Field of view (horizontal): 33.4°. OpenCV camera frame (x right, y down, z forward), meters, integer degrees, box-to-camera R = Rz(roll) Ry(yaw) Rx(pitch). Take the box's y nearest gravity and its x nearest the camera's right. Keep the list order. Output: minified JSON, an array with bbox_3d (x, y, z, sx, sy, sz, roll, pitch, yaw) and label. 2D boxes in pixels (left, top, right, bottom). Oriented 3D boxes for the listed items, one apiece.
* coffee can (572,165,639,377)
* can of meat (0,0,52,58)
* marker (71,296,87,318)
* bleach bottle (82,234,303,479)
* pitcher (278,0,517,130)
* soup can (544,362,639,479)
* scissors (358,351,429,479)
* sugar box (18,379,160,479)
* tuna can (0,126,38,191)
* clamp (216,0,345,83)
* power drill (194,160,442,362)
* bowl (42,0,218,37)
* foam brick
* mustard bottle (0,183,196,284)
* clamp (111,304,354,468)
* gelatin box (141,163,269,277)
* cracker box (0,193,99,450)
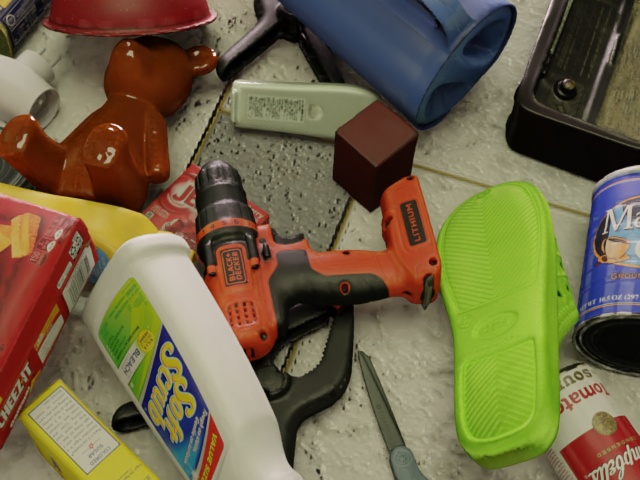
[{"bbox_3d":[0.263,0.026,0.857,0.103,0.103,0.140,12,60,6],"label":"coffee can"},{"bbox_3d":[-0.320,-0.232,1.029,0.102,0.057,0.083,22,59,11],"label":"can of meat"},{"bbox_3d":[-0.175,0.061,0.880,0.121,0.020,0.020,15,61,8],"label":"marker"},{"bbox_3d":[-0.078,0.118,0.763,0.067,0.103,0.251,-4,48,-49],"label":"bleach bottle"},{"bbox_3d":[0.044,-0.223,0.946,0.243,0.149,0.144,41,42,15],"label":"pitcher"},{"bbox_3d":[0.203,0.152,0.804,0.068,0.068,0.102,-23,62,-14],"label":"soup can"},{"bbox_3d":[0.083,0.176,0.818,0.096,0.016,0.202,-1,60,-3],"label":"scissors"},{"bbox_3d":[-0.137,0.186,0.765,0.048,0.093,0.176,-40,67,-21],"label":"sugar box"},{"bbox_3d":[-0.291,-0.058,0.941,0.086,0.034,0.086,0,60,0],"label":"tuna can"},{"bbox_3d":[-0.019,-0.203,1.027,0.120,0.039,0.171,20,60,-2],"label":"clamp"},{"bbox_3d":[-0.006,0.001,0.862,0.187,0.057,0.184,-11,59,-4],"label":"power drill"},{"bbox_3d":[-0.176,-0.229,0.980,0.162,0.055,0.162,-1,22,0],"label":"bowl"},{"bbox_3d":[0.047,-0.072,0.927,0.053,0.078,0.051,-38,68,-21],"label":"foam brick"},{"bbox_3d":[-0.196,0.001,0.870,0.191,0.096,0.058,11,59,6],"label":"mustard bottle"},{"bbox_3d":[-0.034,0.126,0.833,0.209,0.036,0.165,-40,65,-22],"label":"clamp"},{"bbox_3d":[-0.100,-0.015,0.919,0.089,0.030,0.073,35,65,17],"label":"gelatin box"},{"bbox_3d":[-0.291,0.034,0.758,0.214,0.072,0.164,17,61,10],"label":"cracker box"}]
